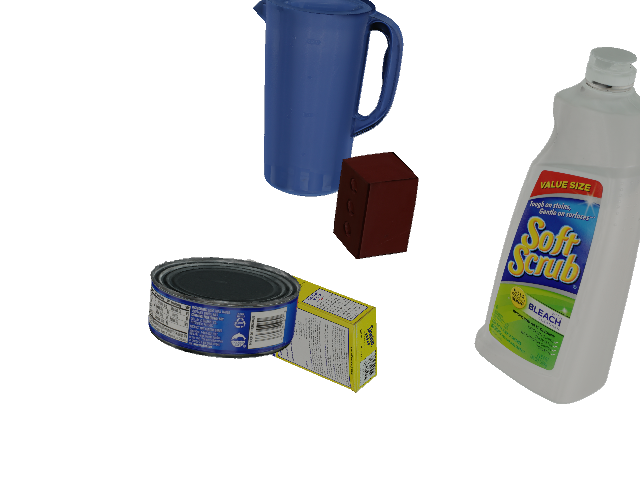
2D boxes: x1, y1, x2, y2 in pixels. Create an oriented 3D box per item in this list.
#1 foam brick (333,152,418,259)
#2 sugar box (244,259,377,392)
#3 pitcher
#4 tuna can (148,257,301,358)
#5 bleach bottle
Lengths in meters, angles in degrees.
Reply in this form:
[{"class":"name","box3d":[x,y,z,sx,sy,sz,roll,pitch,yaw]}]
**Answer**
[{"class":"foam brick","box3d":[0.048,-0.031,0.946,0.051,0.078,0.053,-7,32,-23]},{"class":"sugar box","box3d":[-0.021,0.090,1.157,0.176,0.093,0.048,22,39,34]},{"class":"pitcher","box3d":[0.001,-0.181,1.318,0.144,0.243,0.149,-9,29,-28]},{"class":"tuna can","box3d":[-0.055,0.038,0.613,0.086,0.034,0.086,6,14,-2]},{"class":"bleach bottle","box3d":[0.173,-0.013,0.741,0.067,0.251,0.103,-19,37,-33]}]
